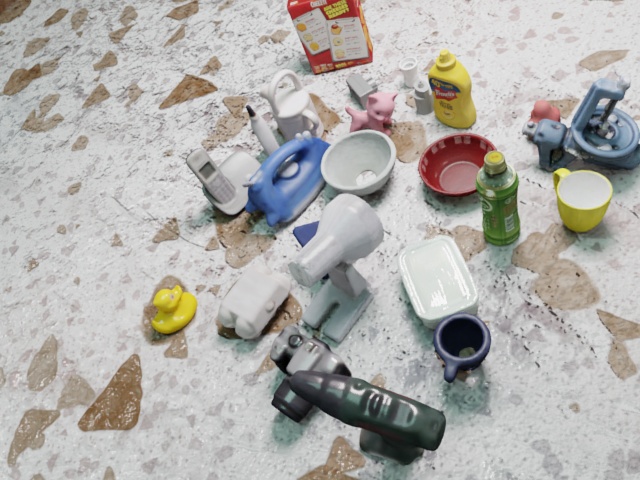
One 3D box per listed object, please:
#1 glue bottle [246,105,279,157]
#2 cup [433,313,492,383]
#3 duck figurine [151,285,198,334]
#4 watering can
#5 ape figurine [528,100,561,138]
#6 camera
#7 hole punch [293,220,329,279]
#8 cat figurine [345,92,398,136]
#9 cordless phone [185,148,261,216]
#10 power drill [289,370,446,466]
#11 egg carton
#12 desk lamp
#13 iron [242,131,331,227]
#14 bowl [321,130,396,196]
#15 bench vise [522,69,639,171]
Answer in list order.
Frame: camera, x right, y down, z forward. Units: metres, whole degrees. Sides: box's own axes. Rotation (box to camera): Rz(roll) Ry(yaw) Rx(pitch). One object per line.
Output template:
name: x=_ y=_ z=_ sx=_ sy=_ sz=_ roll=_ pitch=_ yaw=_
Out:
glue bottle: x=-0.134 y=-0.252 z=1.336 sx=0.037 sy=0.173 sz=0.078 roll=-31 pitch=52 yaw=-1
cup: x=0.234 y=0.191 z=0.944 sx=0.091 sy=0.095 sz=0.118 roll=12 pitch=63 yaw=28
duck figurine: x=-0.316 y=0.140 z=1.196 sx=0.105 sy=0.086 sz=0.077 roll=-45 pitch=54 yaw=-12
watering can: x=-0.073 y=-0.313 z=1.341 sx=0.172 sy=0.194 sz=0.101 roll=10 pitch=62 yaw=26
ape figurine: x=0.452 y=-0.247 z=1.160 sx=0.077 sy=0.092 sz=0.076 roll=-17 pitch=53 yaw=9
camera: x=-0.040 y=0.239 z=1.014 sx=0.142 sy=0.101 sz=0.137 roll=25 pitch=69 yaw=32
hole punch: x=0.011 y=0.004 z=1.159 sx=0.101 sy=0.091 sz=0.108 roll=-35 pitch=52 yaw=-4
cat figurine: x=0.119 y=-0.293 z=1.302 sx=0.127 sy=0.118 sz=0.067 roll=-2 pitch=57 yaw=20
cordless phone: x=-0.213 y=-0.159 z=1.295 sx=0.093 sy=0.185 sz=0.148 roll=28 pitch=71 yaw=34
power drill: x=0.082 y=0.273 z=0.875 sx=0.228 sy=0.209 sz=0.076 roll=8 pitch=61 yaw=26
egg carton: x=-0.129 y=0.123 z=1.146 sx=0.107 sy=0.070 sz=0.150 roll=23 pitch=68 yaw=32
desk lamp: x=0.032 y=0.049 z=1.043 sx=0.117 sy=0.214 sz=0.203 roll=25 pitch=69 yaw=33
iron: x=-0.066 y=-0.160 z=1.268 sx=0.118 sy=0.142 sz=0.258 roll=31 pitch=72 yaw=34
bowl: x=0.090 y=-0.155 z=1.247 sx=0.167 sy=0.075 sz=0.167 roll=-10 pitch=55 yaw=15
bench vise: x=0.478 y=-0.204 z=1.039 sx=0.207 sy=0.220 sz=0.121 roll=-7 pitch=55 yaw=17
